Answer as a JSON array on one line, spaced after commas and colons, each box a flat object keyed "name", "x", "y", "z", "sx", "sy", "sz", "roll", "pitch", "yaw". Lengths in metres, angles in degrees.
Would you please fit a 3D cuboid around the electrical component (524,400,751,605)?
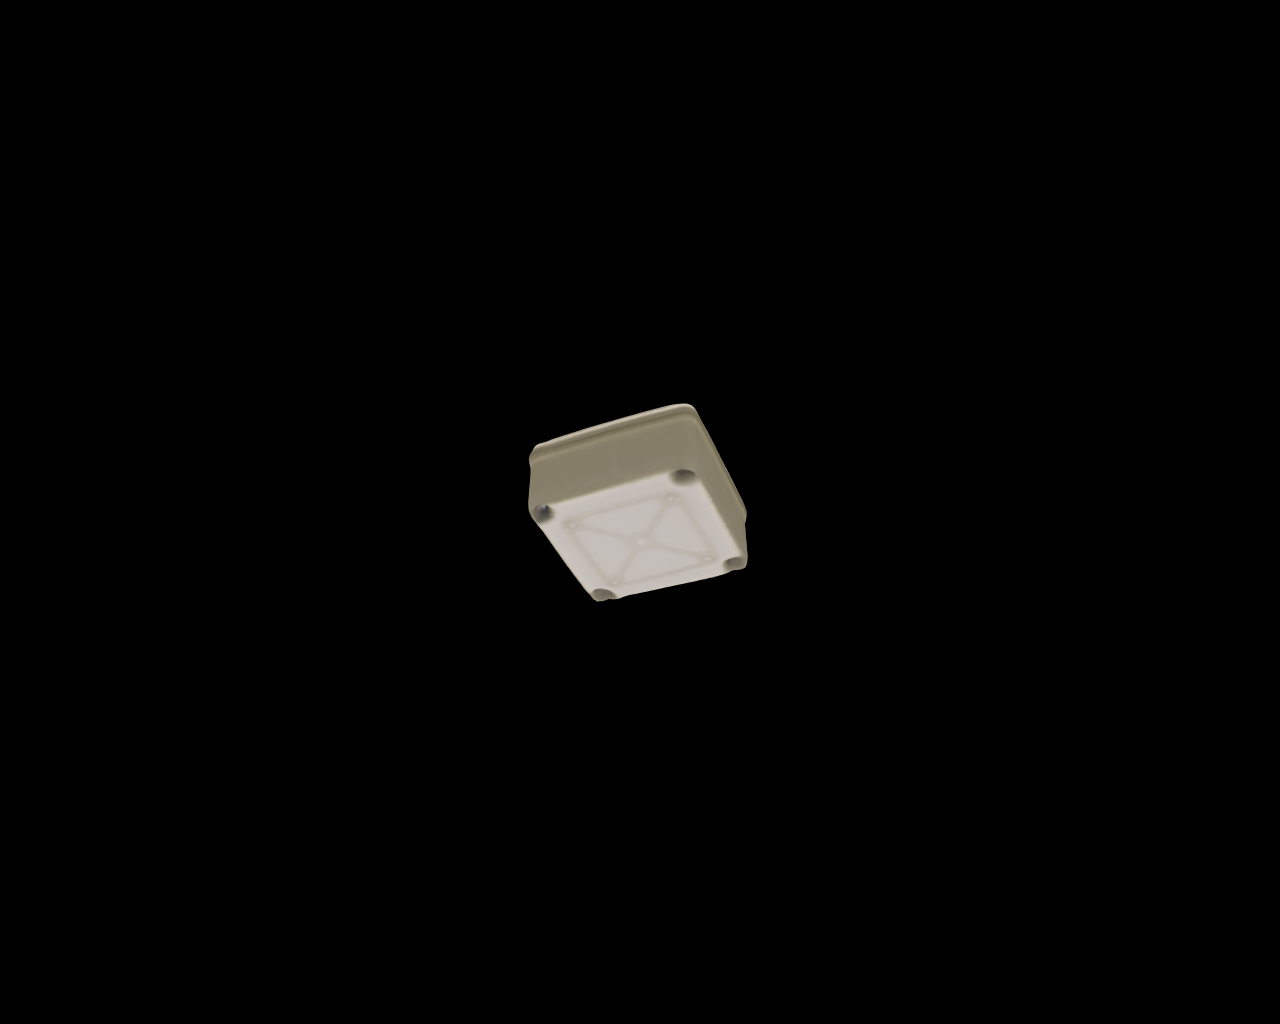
[{"name": "electrical component", "x": 0.001, "y": -0.003, "z": 0.650, "sx": 0.109, "sy": 0.056, "sz": 0.108, "roll": -14, "pitch": -42, "yaw": 16}]
